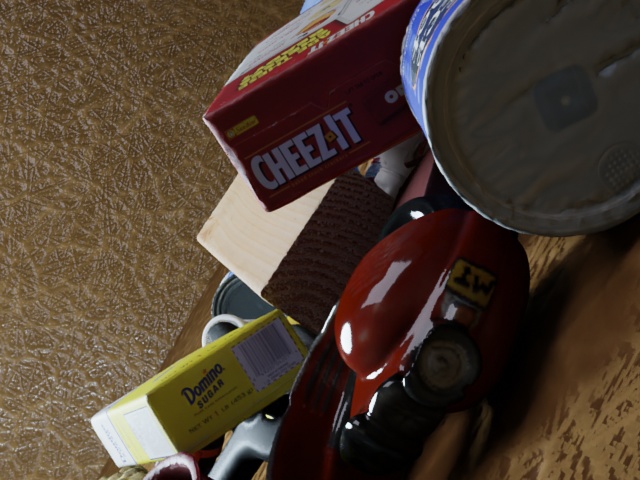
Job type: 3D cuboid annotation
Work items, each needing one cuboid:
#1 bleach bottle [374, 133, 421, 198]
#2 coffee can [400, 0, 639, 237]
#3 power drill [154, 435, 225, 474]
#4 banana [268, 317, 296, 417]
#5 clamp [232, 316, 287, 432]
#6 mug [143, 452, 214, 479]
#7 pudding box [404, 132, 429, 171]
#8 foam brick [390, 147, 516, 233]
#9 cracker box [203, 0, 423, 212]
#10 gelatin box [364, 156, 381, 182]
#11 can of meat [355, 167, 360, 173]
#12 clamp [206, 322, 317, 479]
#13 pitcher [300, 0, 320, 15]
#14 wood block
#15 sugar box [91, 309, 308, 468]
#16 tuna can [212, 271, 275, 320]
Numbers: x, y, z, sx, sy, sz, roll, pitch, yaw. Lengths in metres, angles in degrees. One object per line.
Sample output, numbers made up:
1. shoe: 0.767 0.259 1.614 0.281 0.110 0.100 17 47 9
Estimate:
1. bleach bottle: 0.108 -0.139 0.762 0.251 0.068 0.102 -62 8 1
2. coffee can: 0.089 -0.068 0.448 0.103 0.102 0.140 -58 7 13
3. power drill: -0.119 0.208 0.871 0.187 0.057 0.184 -72 1 -67
4. banana: 0.004 0.062 0.796 0.070 0.037 0.197 3 63 50
5. clamp: -0.026 0.085 0.863 0.171 0.039 0.120 -63 4 -8
6. mug: -0.062 0.172 0.536 0.117 0.081 0.093 -42 27 33
7. pudding box: 0.101 -0.079 0.662 0.090 0.039 0.114 -58 10 -8
8. foam brick: 0.068 -0.011 0.559 0.051 0.053 0.078 -54 10 39
9. cracker box: 0.031 -0.110 0.631 0.164 0.072 0.213 -29 16 13
10. gelatin box: 0.073 -0.079 0.882 0.089 0.030 0.073 -60 9 -1
11. can of meat: 0.011 -0.037 0.871 0.102 0.057 0.084 -94 -8 -78
12. clamp: -0.037 0.104 0.732 0.210 0.036 0.164 -39 42 47
13. pitcher: 0.062 -0.181 0.935 0.145 0.149 0.243 -62 4 -22
14. wood block: -0.004 0.001 0.700 0.091 0.090 0.206 -58 18 -1
15. sugar box: -0.077 0.093 0.643 0.093 0.048 0.176 -31 2 -26
16. tuna can: -0.055 0.062 0.979 0.086 0.086 0.033 -58 6 16
